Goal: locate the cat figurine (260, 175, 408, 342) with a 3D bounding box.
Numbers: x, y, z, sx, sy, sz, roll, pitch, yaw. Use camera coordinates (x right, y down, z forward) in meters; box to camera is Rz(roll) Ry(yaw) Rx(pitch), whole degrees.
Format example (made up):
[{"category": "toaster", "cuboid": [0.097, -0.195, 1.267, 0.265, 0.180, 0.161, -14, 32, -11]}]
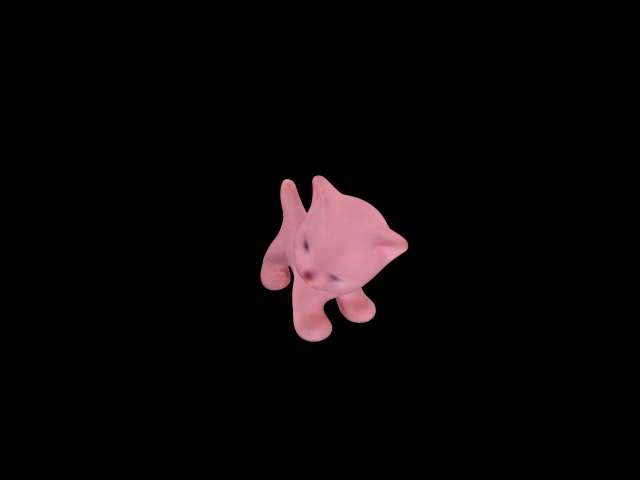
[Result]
[{"category": "cat figurine", "cuboid": [0.004, 0.001, 0.400, 0.067, 0.118, 0.127, -17, 36, -24]}]
